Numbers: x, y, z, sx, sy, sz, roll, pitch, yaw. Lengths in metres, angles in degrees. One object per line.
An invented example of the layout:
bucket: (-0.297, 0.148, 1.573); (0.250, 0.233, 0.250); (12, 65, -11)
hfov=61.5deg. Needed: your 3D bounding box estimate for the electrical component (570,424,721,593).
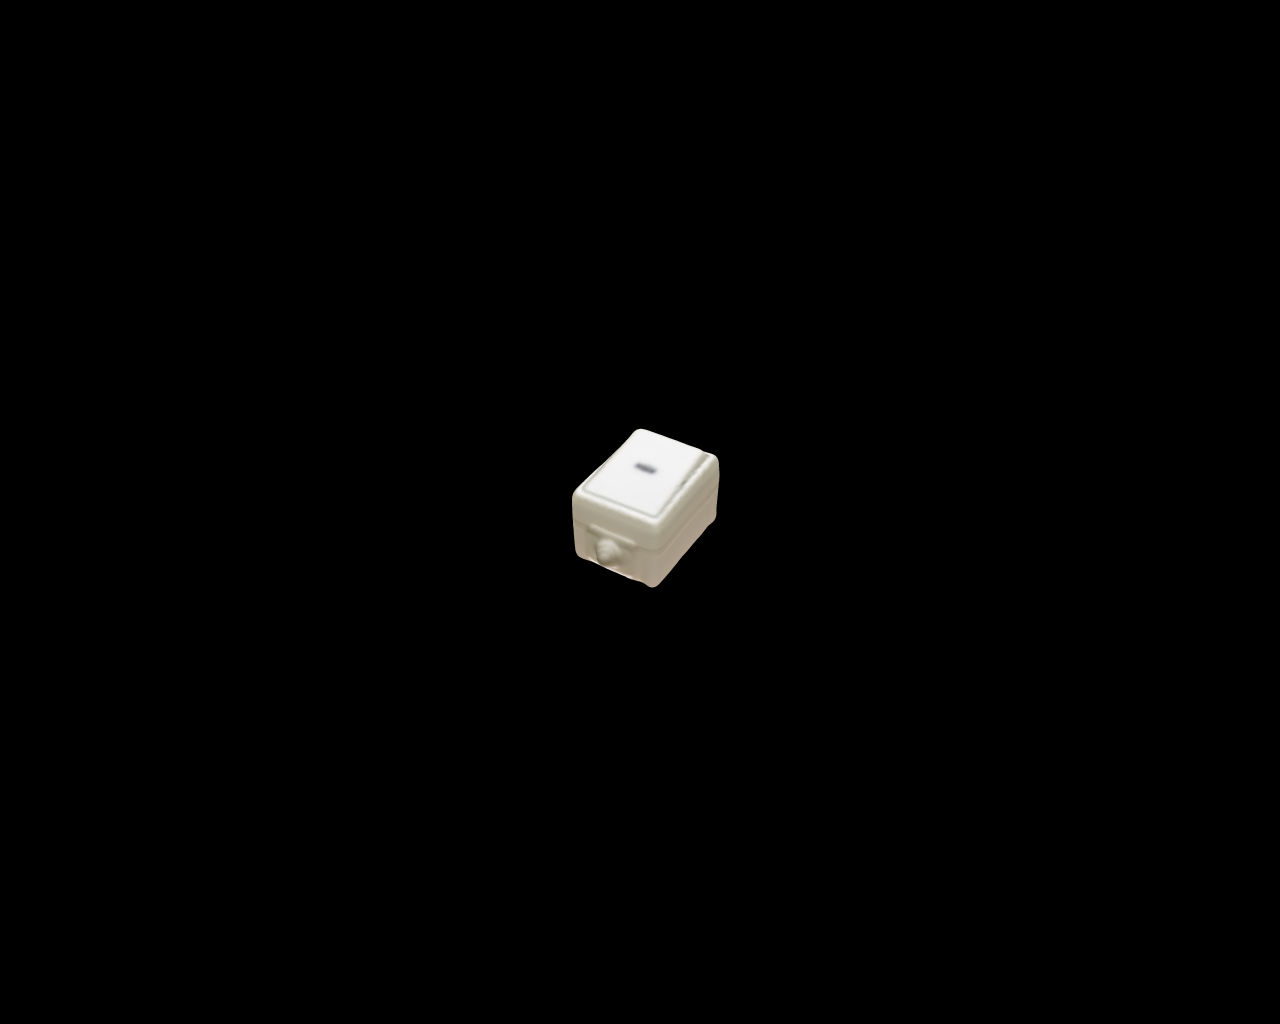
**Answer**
electrical component: (0.001, -0.003, 0.650); (0.062, 0.061, 0.096); (22, 45, 23)
